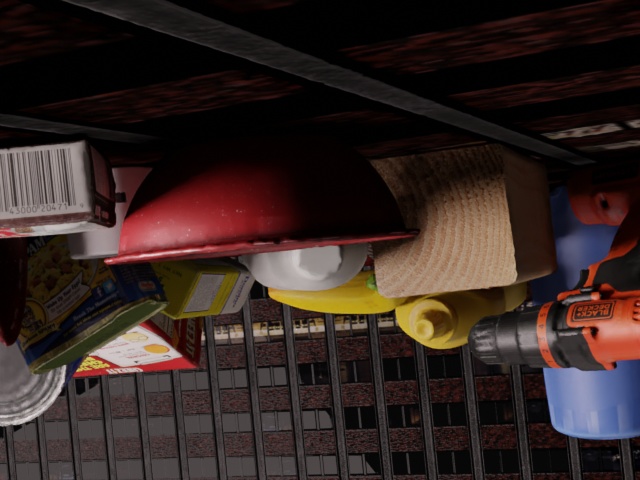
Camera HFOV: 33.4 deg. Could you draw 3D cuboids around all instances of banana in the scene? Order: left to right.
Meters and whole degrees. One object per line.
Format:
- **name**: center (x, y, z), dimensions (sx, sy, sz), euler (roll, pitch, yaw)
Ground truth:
- **banana**: center (0.025, 0.041, 0.933), dimensions (0.069, 0.037, 0.198), euler (22, 164, -25)

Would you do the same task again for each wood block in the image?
- **wood block**: center (0.107, -0.012, 0.755), dimensions (0.091, 0.090, 0.205), euler (-7, 178, 19)

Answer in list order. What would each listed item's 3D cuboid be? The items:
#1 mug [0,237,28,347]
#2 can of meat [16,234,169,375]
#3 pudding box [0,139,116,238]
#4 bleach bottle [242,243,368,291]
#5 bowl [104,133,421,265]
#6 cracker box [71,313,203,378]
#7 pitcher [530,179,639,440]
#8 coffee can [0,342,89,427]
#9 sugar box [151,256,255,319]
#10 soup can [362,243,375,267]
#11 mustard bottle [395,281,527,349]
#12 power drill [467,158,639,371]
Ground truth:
- **mug**: center (-0.215, 0.021, 0.611), dimensions (0.081, 0.093, 0.117), euler (0, 147, -4)
- **can of meat**: center (-0.156, 0.026, 0.674), dimensions (0.102, 0.084, 0.057), euler (-31, 170, 17)
- **pudding box**: center (-0.156, -0.020, 0.494), dimensions (0.113, 0.039, 0.090), euler (-4, 180, -5)
- **bleach bottle**: center (-0.005, 0.001, 0.758), dimensions (0.102, 0.068, 0.251), euler (-5, -176, -6)
- **bowl**: center (-0.032, -0.021, 0.549), dimensions (0.162, 0.055, 0.162), euler (-6, 178, 0)
- **cracker box**: center (-0.227, 0.059, 1.004), dimensions (0.164, 0.072, 0.213), euler (-6, 152, 18)
- **pitcher**: center (0.272, 0.058, 1.014), dimensions (0.149, 0.243, 0.145), euler (-5, -178, 11)
- **coffee can**: center (-0.216, 0.062, 0.790), dimensions (0.103, 0.103, 0.140), euler (-6, -165, 6)
- **sugar box**: center (-0.114, 0.021, 0.812), dimensions (0.093, 0.048, 0.176), euler (27, 180, 10)
- **soup can**: center (0.034, -0.010, 0.929), dimensions (0.102, 0.068, 0.068), euler (-6, 178, 40)
- **mustard bottle**: center (0.120, 0.056, 0.954), dimensions (0.096, 0.058, 0.191), euler (3, -169, 22)
- **power drill**: center (0.219, 0.022, 0.860), dimensions (0.185, 0.187, 0.057), euler (-8, 135, 38)
